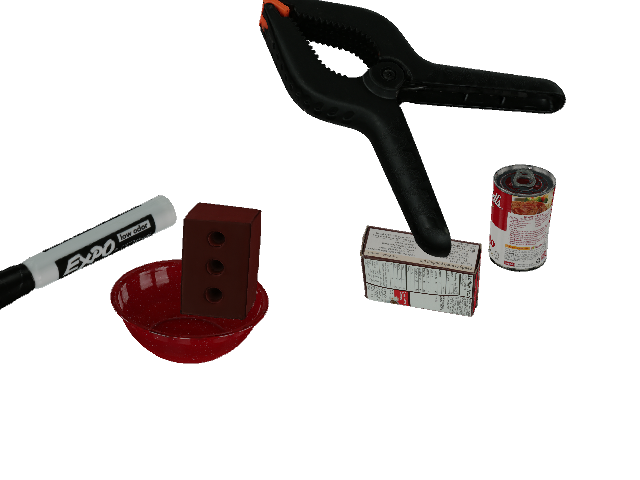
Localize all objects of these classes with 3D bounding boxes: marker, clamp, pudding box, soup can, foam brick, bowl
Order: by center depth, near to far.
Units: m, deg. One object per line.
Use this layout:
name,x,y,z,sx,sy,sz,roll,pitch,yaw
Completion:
marker,-0.132,0.006,0.582,0.120,0.020,0.020,-29,17,-35
clamp,0.041,-0.091,0.704,0.210,0.164,0.036,30,-31,6
foam brick,-0.077,0.015,0.825,0.053,0.078,0.051,5,14,6
pudding box,0.097,0.030,1.029,0.113,0.039,0.090,8,-30,10
bowl,-0.136,0.080,1.103,0.162,0.055,0.162,5,27,-3
soup can,0.225,-0.025,1.195,0.068,0.102,0.068,-1,33,1
